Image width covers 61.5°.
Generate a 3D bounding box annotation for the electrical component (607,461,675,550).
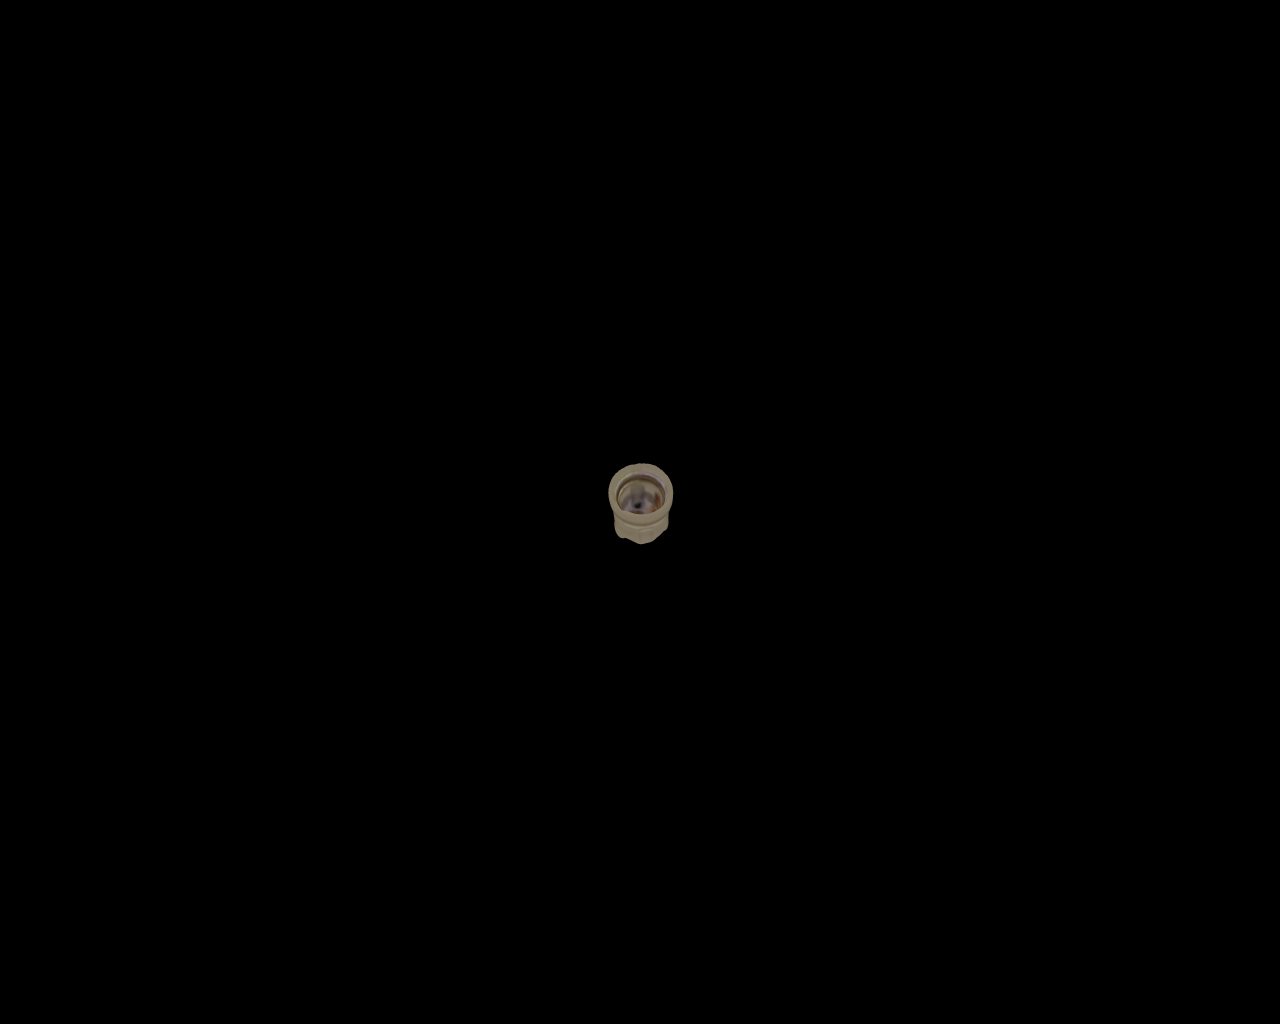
[{"bbox_3d":[0.001,-0.003,0.650,0.040,0.040,0.046,0,-30,0],"label":"electrical component"}]
